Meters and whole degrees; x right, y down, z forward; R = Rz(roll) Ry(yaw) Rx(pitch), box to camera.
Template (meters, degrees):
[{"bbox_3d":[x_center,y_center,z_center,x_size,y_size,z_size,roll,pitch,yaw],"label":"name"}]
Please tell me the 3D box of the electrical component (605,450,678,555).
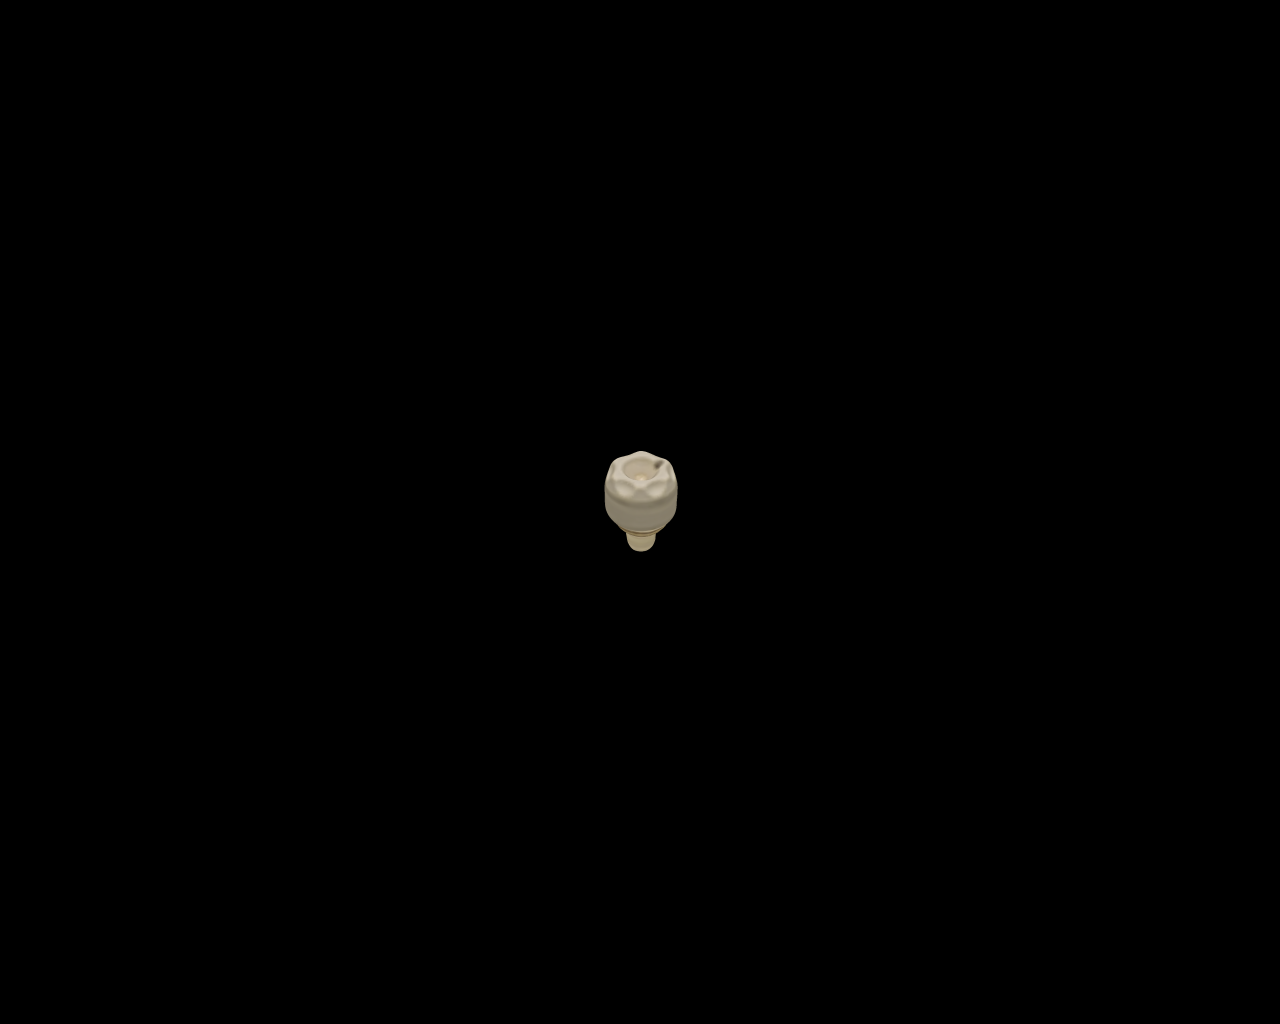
[{"bbox_3d":[0.001,-0.003,0.650,0.043,0.062,0.043,0,38,0],"label":"electrical component"}]
